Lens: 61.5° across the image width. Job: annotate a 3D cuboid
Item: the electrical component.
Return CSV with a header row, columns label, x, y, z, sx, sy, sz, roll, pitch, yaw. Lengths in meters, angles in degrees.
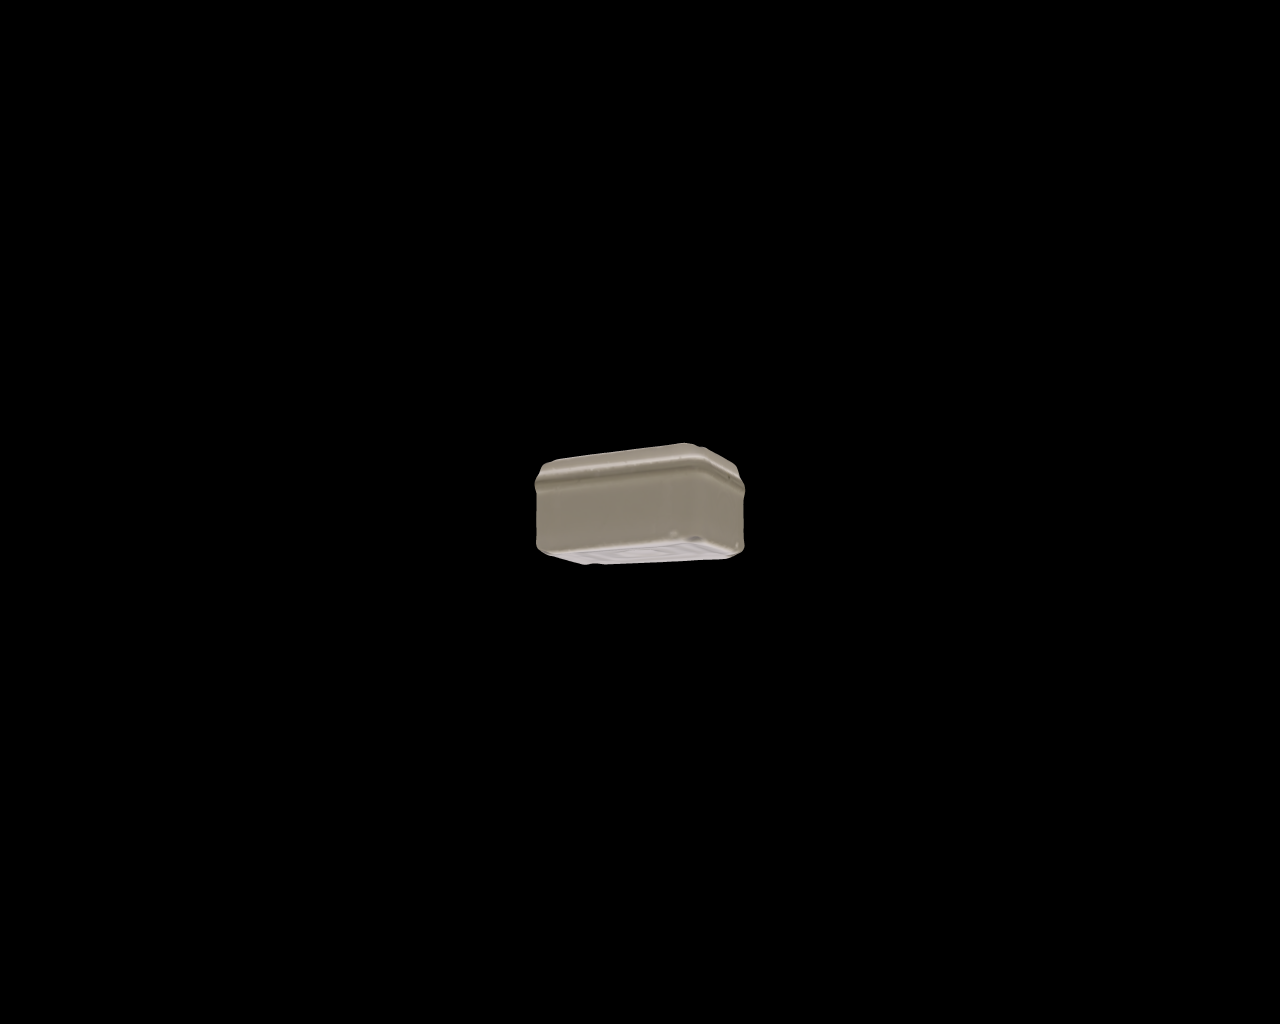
label,x,y,z,sx,sy,sz,roll,pitch,yaw
electrical component,0.001,-0.003,0.650,0.113,0.057,0.078,-5,-11,24
